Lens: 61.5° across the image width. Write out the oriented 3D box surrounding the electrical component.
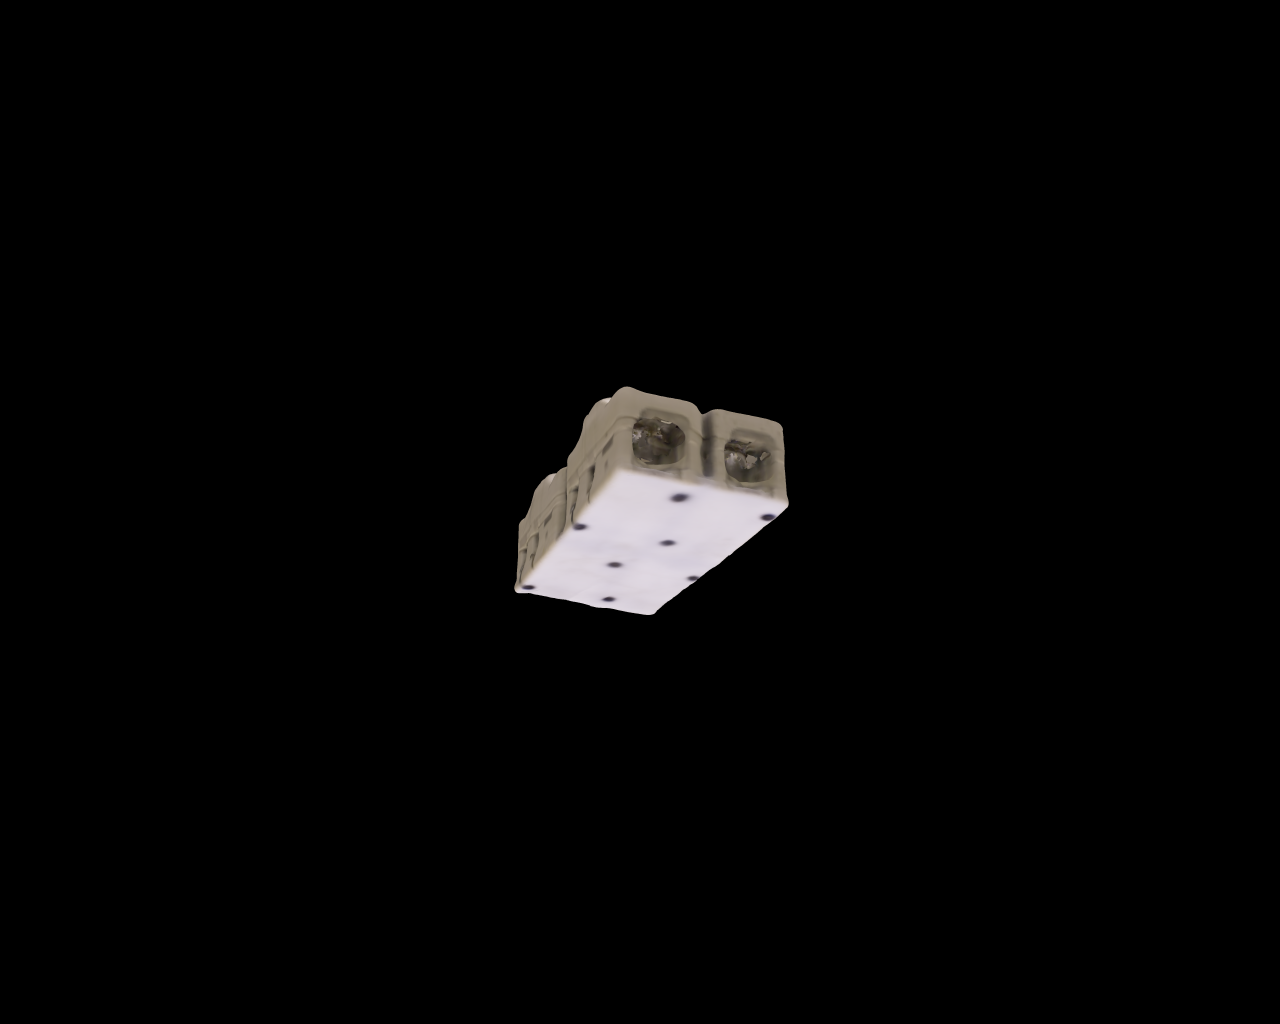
[{"bbox_3d":[0.001,-0.003,0.650,0.105,0.060,0.186,11,-29,-21],"label":"electrical component"}]
